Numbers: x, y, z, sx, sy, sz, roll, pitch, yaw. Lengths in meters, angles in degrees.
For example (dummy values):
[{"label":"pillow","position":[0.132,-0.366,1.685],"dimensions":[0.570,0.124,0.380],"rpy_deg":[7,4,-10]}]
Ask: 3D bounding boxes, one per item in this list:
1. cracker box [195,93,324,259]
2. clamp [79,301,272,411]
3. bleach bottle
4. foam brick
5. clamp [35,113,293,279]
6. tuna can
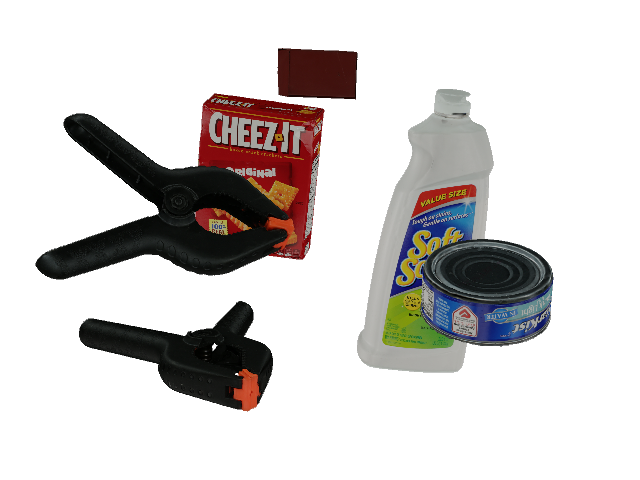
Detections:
[{"label":"cracker box","position":[-0.089,-0.088,1.516],"dimensions":[0.164,0.214,0.072],"rpy_deg":[9,21,7]},{"label":"clamp","position":[-0.092,0.093,0.909],"dimensions":[0.164,0.036,0.210],"rpy_deg":[-9,16,-33]},{"label":"bleach bottle","position":[0.095,-0.009,0.949],"dimensions":[0.102,0.251,0.068],"rpy_deg":[5,19,-1]},{"label":"foam brick","position":[-0.004,-0.181,1.156],"dimensions":[0.078,0.051,0.053],"rpy_deg":[0,11,-14]},{"label":"clamp","position":[-0.105,-0.028,0.728],"dimensions":[0.171,0.120,0.039],"rpy_deg":[3,-19,-18]},{"label":"tuna can","position":[0.109,0.032,0.699],"dimensions":[0.086,0.034,0.086],"rpy_deg":[-1,28,0]}]
